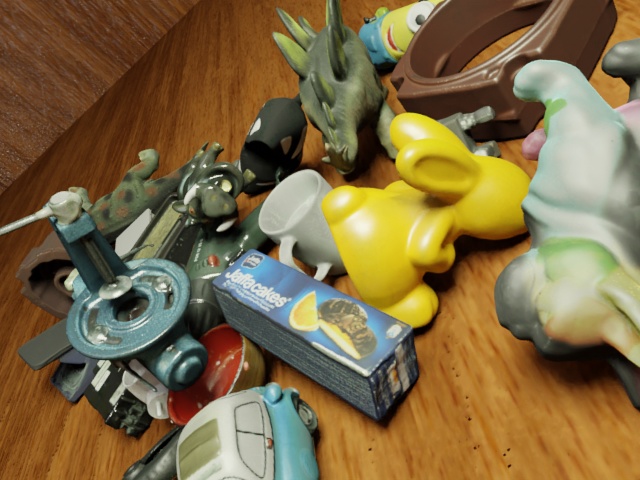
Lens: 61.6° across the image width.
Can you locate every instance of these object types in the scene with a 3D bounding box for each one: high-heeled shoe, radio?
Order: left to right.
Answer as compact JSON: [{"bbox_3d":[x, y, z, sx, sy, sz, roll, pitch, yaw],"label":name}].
[{"bbox_3d":[-0.236,0.032,0.822,0.131,0.073,0.229,-1,55,49],"label":"radio"},{"bbox_3d":[-0.077,-0.102,0.722,0.248,0.086,0.145,-54,8,48],"label":"high-heeled shoe"}]

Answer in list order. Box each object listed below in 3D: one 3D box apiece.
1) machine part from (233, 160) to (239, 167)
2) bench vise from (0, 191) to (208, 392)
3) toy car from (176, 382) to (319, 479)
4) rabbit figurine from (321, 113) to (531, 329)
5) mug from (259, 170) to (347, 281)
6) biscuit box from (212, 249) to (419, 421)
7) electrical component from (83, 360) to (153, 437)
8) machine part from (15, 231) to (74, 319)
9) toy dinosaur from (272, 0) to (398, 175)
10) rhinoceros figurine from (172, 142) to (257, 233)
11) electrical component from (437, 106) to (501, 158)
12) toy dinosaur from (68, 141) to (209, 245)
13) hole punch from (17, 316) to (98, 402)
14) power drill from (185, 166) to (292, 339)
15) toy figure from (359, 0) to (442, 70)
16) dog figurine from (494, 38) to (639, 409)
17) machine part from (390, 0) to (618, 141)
[{"bbox_3d":[-0.105,-0.121,0.870,0.139,0.039,0.084,-19,34,39],"label":"machine part"},{"bbox_3d":[-0.207,0.041,0.529,0.129,0.240,0.224,-33,47,-20],"label":"bench vise"},{"bbox_3d":[-0.063,0.179,0.422,0.109,0.102,0.162,-39,30,14],"label":"toy car"},{"bbox_3d":[0.097,-0.027,0.464,0.173,0.162,0.122,-17,28,12],"label":"rabbit figurine"},{"bbox_3d":[-0.001,-0.002,0.562,0.081,0.107,0.109,-23,42,32],"label":"mug"},{"bbox_3d":[-0.012,0.075,0.479,0.203,0.062,0.059,22,51,39],"label":"biscuit box"},{"bbox_3d":[-0.242,0.174,0.697,0.134,0.058,0.115,13,64,54],"label":"electrical component"},{"bbox_3d":[-0.406,0.065,0.899,0.179,0.179,0.056,-31,33,23],"label":"machine part"},{"bbox_3d":[0.022,-0.174,0.624,0.105,0.198,0.472,-26,36,13],"label":"toy dinosaur"},{"bbox_3d":[-0.146,-0.064,0.698,0.112,0.073,0.190,-50,23,-9],"label":"rhinoceros figurine"},{"bbox_3d":[0.131,-0.081,0.536,0.102,0.078,0.045,-11,23,35],"label":"electrical component"},{"bbox_3d":[-0.387,-0.051,1.051,0.405,0.131,0.192,-29,49,19],"label":"toy dinosaur"},{"bbox_3d":[-0.390,0.180,0.847,0.116,0.092,0.142,-40,27,-30],"label":"hole punch"},{"bbox_3d":[-0.090,0.016,0.673,0.207,0.086,0.232,-45,26,15],"label":"power drill"},{"bbox_3d":[0.118,-0.290,0.753,0.180,0.082,0.089,2,55,53],"label":"toy figure"},{"bbox_3d":[0.204,-0.012,0.342,0.192,0.108,0.219,-8,60,15],"label":"dog figurine"},{"bbox_3d":[0.189,-0.208,0.582,0.202,0.087,0.201,11,64,51],"label":"machine part"}]
